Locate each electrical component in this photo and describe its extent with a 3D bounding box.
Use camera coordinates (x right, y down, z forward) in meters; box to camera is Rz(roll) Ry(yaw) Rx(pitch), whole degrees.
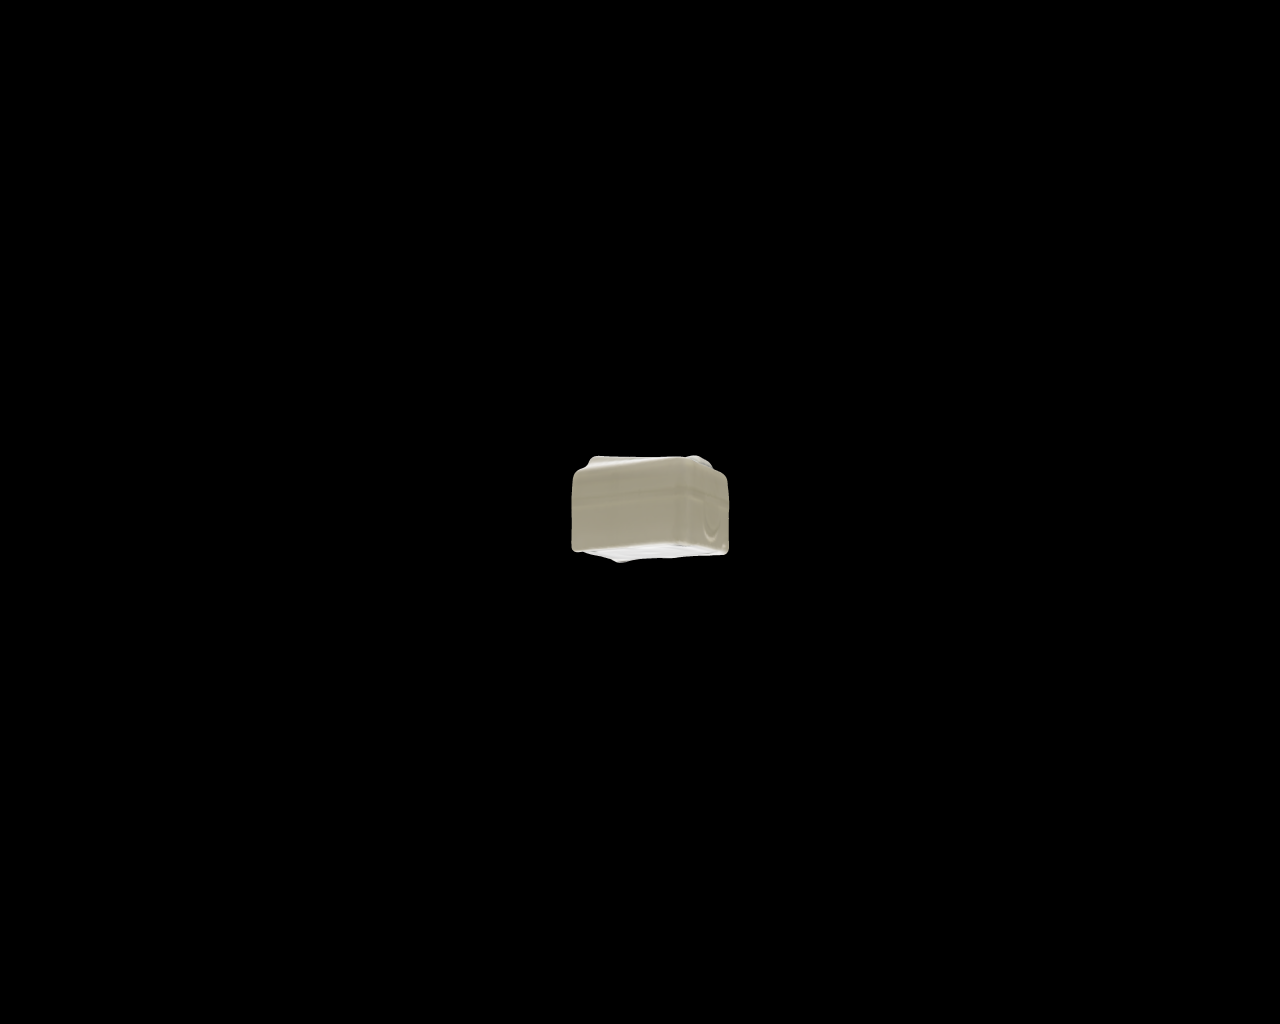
[{"bbox_3d":[0.001,-0.003,0.650,0.096,0.061,0.062,-5,-11,28],"label":"electrical component"}]
